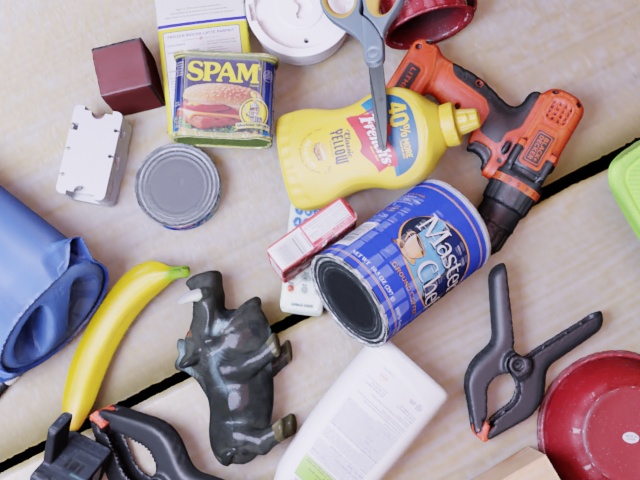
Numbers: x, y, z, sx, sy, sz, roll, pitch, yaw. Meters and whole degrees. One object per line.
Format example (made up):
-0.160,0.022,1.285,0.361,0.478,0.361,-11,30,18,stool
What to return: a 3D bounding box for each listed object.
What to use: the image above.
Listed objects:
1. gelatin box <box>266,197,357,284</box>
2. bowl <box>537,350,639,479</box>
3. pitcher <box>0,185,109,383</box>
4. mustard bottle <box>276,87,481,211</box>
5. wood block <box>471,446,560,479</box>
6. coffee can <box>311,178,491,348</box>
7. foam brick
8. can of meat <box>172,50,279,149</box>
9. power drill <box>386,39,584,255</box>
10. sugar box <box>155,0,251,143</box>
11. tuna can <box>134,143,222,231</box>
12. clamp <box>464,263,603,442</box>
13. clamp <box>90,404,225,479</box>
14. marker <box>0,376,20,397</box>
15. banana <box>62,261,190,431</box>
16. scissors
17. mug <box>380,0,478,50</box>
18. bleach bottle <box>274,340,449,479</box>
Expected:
-0.007,0.001,1.014,0.089,0.073,0.030,-35,81,-7,gelatin box
0.293,0.186,1.024,0.162,0.055,0.162,0,83,2,bowl
-0.336,0.013,1.027,0.243,0.145,0.149,39,73,15,pitcher
0.058,-0.093,1.016,0.192,0.058,0.096,-13,82,16,mustard bottle
0.137,0.287,0.999,0.206,0.091,0.090,-30,84,-2,wood block
0.077,0.020,1.005,0.140,0.103,0.103,-35,83,-25,coffee can
-0.191,-0.163,1.071,0.051,0.078,0.053,-14,81,1,foam brick
-0.092,-0.134,1.028,0.102,0.057,0.084,3,85,-1,can of meat
0.143,-0.099,1.064,0.187,0.057,0.184,31,89,4,power drill
-0.116,-0.192,1.088,0.093,0.048,0.176,-6,80,0,sugar box
-0.142,-0.053,1.077,0.086,0.034,0.086,0,83,2,tuna can
0.185,0.111,1.044,0.120,0.039,0.171,35,85,6,clamp
-0.149,0.247,1.026,0.210,0.036,0.165,38,112,17,clamp
-0.293,0.118,1.069,0.020,0.020,0.121,45,87,6,marker
-0.204,0.092,1.049,0.037,0.070,0.198,33,92,-33,banana
0.035,-0.181,1.012,0.096,0.016,0.201,5,75,23,scissors
0.108,-0.249,1.073,0.117,0.093,0.081,-9,76,-29,mug
0.007,0.211,1.027,0.102,0.068,0.251,42,88,7,bleach bottle
